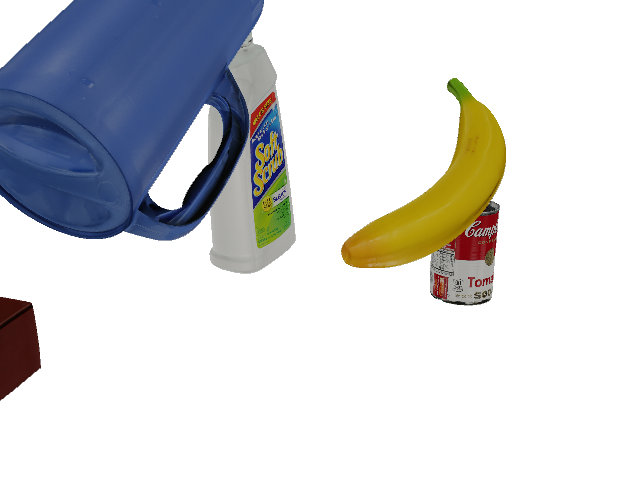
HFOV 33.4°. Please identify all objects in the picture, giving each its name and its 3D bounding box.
[{"bbox_3d":[-0.128,-0.121,0.774,0.145,0.149,0.242,7,48,28],"label":"pitcher"},{"bbox_3d":[0.084,-0.037,0.740,0.070,0.037,0.197,23,50,14],"label":"banana"},{"bbox_3d":[-0.080,-0.099,1.108,0.068,0.251,0.102,12,31,31],"label":"bleach bottle"},{"bbox_3d":[0.152,0.011,1.134,0.068,0.102,0.068,2,16,-1],"label":"soup can"},{"bbox_3d":[-0.233,0.077,0.714,0.053,0.051,0.078,9,28,24],"label":"foam brick"}]
